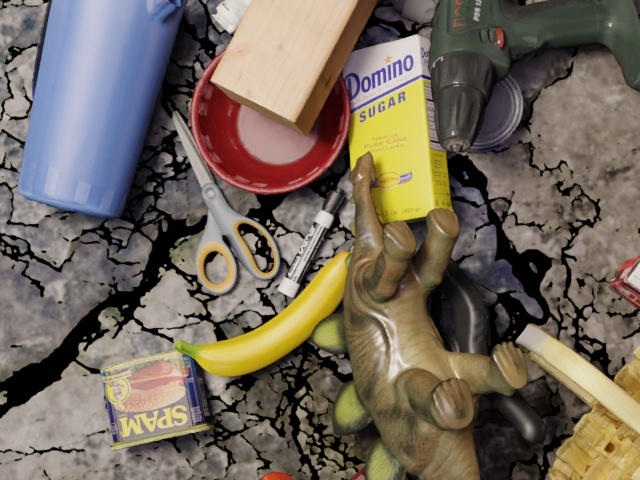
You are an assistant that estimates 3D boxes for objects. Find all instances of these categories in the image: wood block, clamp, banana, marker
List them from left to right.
[{"bbox_3d":[-0.042,0.084,1.057,0.197,0.069,0.037,-30,42,-4],"label":"banana"},{"bbox_3d":[-0.008,-0.213,1.001,0.090,0.090,0.206,27,91,8],"label":"wood block"},{"bbox_3d":[-0.007,0.001,1.079,0.020,0.020,0.121,27,90,9],"label":"marker"},{"bbox_3d":[0.125,0.117,1.022,0.165,0.036,0.210,-39,58,44],"label":"clamp"}]

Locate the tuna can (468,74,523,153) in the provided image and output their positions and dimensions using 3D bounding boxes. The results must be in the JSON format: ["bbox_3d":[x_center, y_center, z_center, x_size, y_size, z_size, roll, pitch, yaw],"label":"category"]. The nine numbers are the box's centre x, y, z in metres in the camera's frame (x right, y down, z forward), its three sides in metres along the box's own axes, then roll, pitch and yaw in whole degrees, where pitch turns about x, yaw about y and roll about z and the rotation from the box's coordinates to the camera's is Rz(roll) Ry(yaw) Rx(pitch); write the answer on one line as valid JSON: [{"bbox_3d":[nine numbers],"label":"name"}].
[{"bbox_3d":[0.158,-0.130,1.060,0.086,0.033,0.086,-1,85,8],"label":"tuna can"}]

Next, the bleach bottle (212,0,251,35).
[{"bbox_3d":[-0.005,-0.301,1.083,0.251,0.068,0.102,-44,80,5],"label":"bleach bottle"}]

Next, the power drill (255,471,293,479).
[{"bbox_3d":[-0.097,0.314,1.026,0.188,0.057,0.184,-23,79,19],"label":"power drill"}]

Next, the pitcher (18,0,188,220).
[{"bbox_3d":[-0.231,-0.151,1.078,0.145,0.149,0.243,14,91,-8],"label":"pitcher"}]

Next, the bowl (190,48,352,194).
[{"bbox_3d":[-0.046,-0.123,1.076,0.162,0.055,0.162,-1,85,8],"label":"bowl"}]

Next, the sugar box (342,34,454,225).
[{"bbox_3d":[0.074,-0.104,1.048,0.094,0.048,0.176,-10,85,34],"label":"sugar box"}]

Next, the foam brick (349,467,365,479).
[{"bbox_3d":[0.047,0.268,1.033,0.051,0.053,0.078,-40,81,3],"label":"foam brick"}]

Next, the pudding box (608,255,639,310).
[{"bbox_3d":[0.329,0.061,0.992,0.113,0.090,0.039,36,90,8],"label":"pudding box"}]

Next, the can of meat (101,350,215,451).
[{"bbox_3d":[-0.164,0.159,1.070,0.102,0.057,0.084,-13,81,6],"label":"can of meat"}]

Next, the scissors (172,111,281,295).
[{"bbox_3d":[-0.121,-0.029,1.099,0.096,0.016,0.202,-41,81,3],"label":"scissors"}]
